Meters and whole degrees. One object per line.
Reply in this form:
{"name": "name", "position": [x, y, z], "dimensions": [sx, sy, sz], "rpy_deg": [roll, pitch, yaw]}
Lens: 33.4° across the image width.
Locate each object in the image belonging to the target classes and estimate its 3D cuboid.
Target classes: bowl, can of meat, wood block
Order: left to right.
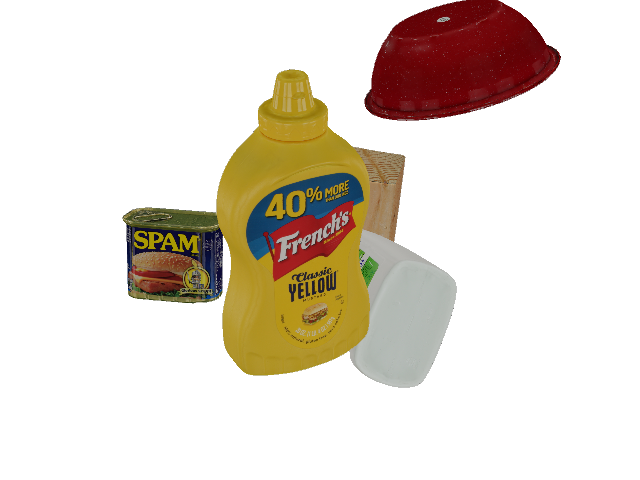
{"name": "can of meat", "position": [-0.149, 0.016, 1.094], "dimensions": [0.102, 0.084, 0.057], "rpy_deg": [5, 17, 10]}
{"name": "wood block", "position": [0.035, 0.008, 1.193], "dimensions": [0.090, 0.206, 0.090], "rpy_deg": [10, 26, 8]}
{"name": "bowl", "position": [0.107, -0.153, 0.858], "dimensions": [0.162, 0.055, 0.162], "rpy_deg": [-15, 24, 6]}

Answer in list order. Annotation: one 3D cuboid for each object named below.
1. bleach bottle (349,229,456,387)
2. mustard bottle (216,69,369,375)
{"name": "bleach bottle", "position": [0.032, 0.043, 0.926], "dimensions": [0.068, 0.102, 0.251], "rpy_deg": [21, 3, -19]}
{"name": "mustard bottle", "position": [-0.016, -0.012, 0.656], "dimensions": [0.096, 0.192, 0.058], "rpy_deg": [-14, 33, -22]}
